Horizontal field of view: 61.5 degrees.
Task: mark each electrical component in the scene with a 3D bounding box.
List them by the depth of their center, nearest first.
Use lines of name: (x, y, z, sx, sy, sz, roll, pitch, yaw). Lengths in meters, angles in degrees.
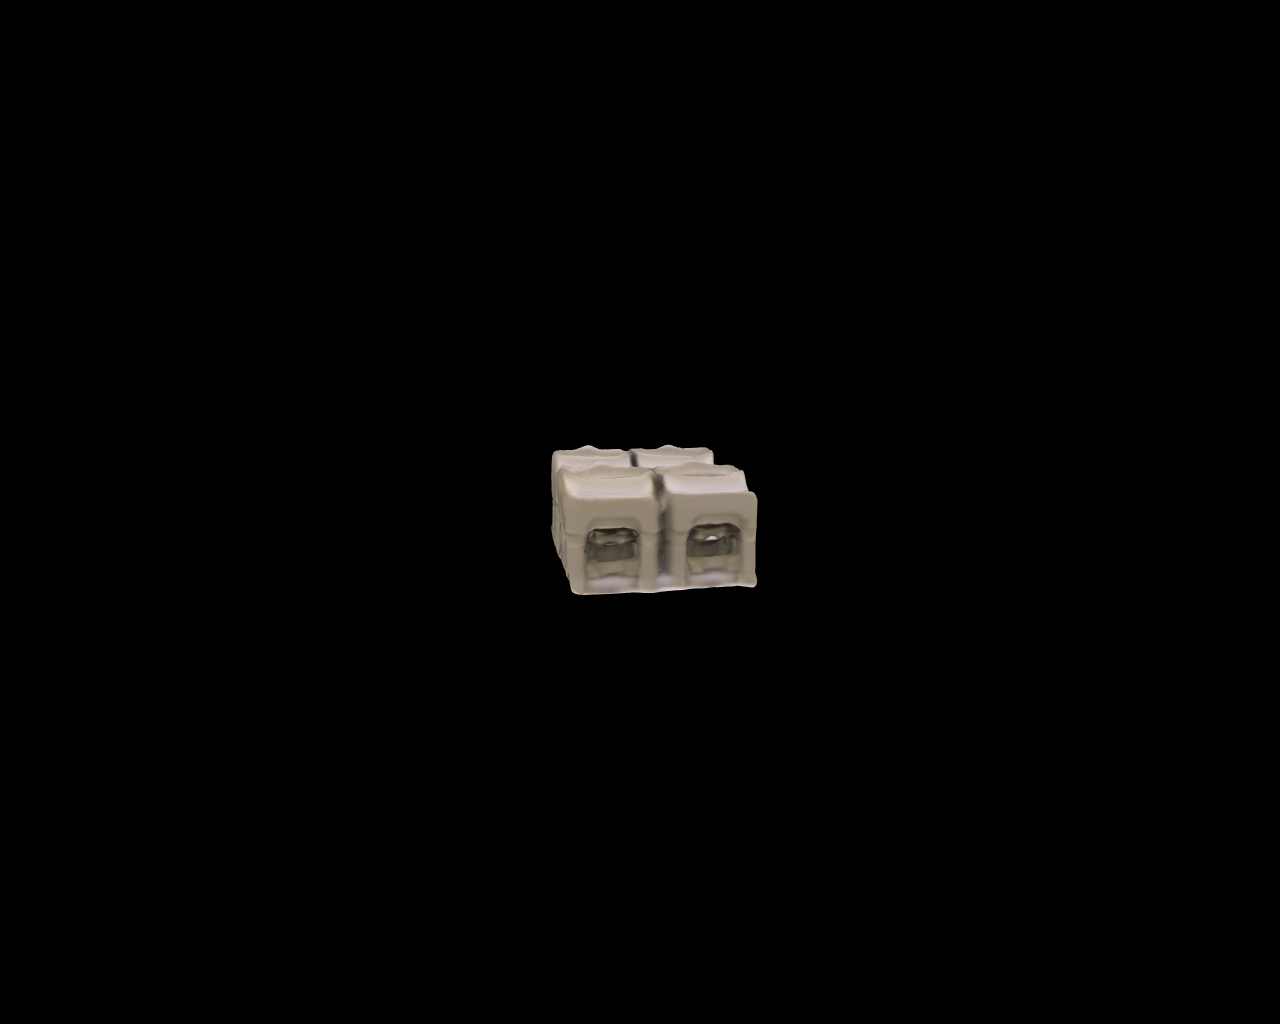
electrical component: (0.001, -0.003, 0.650, 0.105, 0.060, 0.186, -1, 9, -7)
